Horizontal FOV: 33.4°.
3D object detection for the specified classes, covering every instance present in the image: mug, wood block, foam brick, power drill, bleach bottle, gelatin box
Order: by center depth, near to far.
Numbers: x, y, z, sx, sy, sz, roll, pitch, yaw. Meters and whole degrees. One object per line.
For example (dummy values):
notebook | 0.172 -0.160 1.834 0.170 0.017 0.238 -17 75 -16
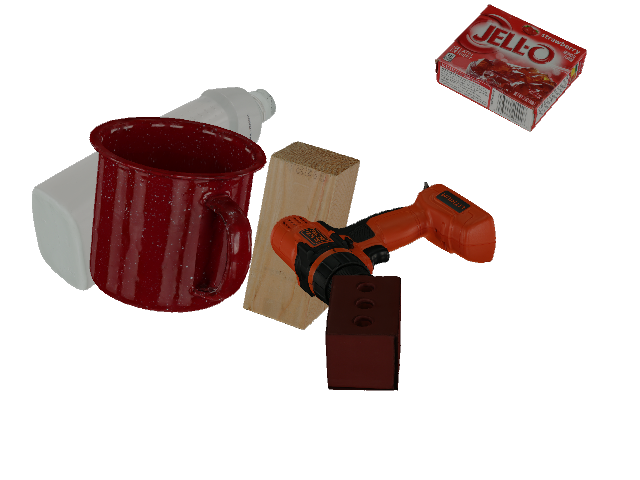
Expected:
mug | -0.073 -0.009 0.568 0.093 0.081 0.117 -9 29 -40
foam brick | 0.033 0.067 0.783 0.053 0.051 0.078 0 31 5
gelatin box | 0.143 -0.133 0.810 0.089 0.073 0.030 33 -26 23
bleach bottle | -0.136 -0.063 0.954 0.068 0.103 0.250 36 53 25
power drill | 0.067 0.009 0.999 0.187 0.057 0.185 -14 30 -23
wood block | -0.025 -0.008 1.339 0.090 0.206 0.090 18 23 15
